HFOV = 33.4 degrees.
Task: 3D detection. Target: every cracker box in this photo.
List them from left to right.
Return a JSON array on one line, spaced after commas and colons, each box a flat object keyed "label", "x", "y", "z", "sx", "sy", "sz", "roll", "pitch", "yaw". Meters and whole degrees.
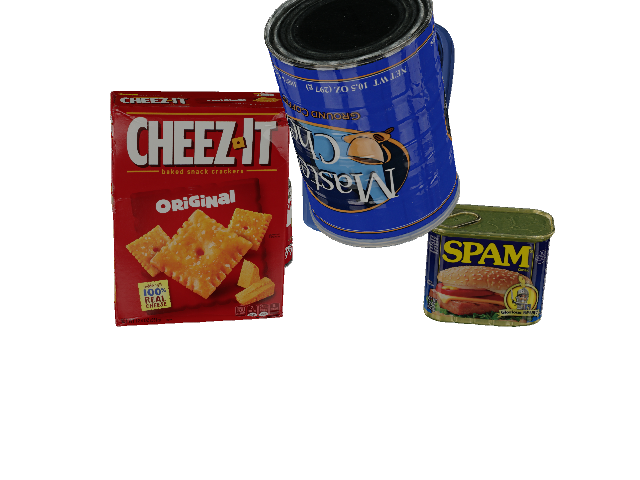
[{"label": "cracker box", "x": -0.114, "y": -0.029, "z": 1.008, "sx": 0.164, "sy": 0.214, "sz": 0.072, "roll": -1, "pitch": 20, "yaw": -12}]

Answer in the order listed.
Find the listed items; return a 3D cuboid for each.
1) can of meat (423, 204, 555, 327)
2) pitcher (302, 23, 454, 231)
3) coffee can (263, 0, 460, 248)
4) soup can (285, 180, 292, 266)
[{"label": "can of meat", "x": 0.134, "y": 0.021, "z": 0.867, "sx": 0.102, "sy": 0.084, "sz": 0.057, "roll": 4, "pitch": 24, "yaw": 7}, {"label": "pitcher", "x": 0.050, "y": -0.132, "z": 1.154, "sx": 0.149, "sy": 0.243, "sz": 0.144, "roll": 7, "pitch": 10, "yaw": 25}, {"label": "coffee can", "x": 0.030, "y": -0.080, "z": 0.675, "sx": 0.103, "sy": 0.140, "sz": 0.103, "roll": -9, "pitch": 41, "yaw": 7}, {"label": "soup can", "x": -0.068, "y": -0.023, "z": 1.274, "sx": 0.068, "sy": 0.102, "sz": 0.068, "roll": 0, "pitch": 27, "yaw": 0}]
